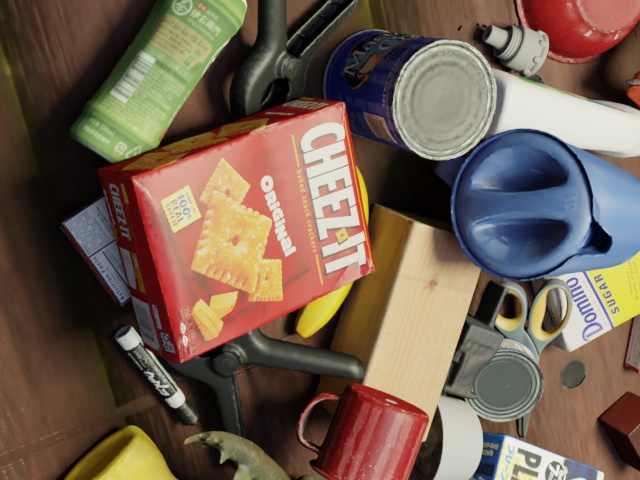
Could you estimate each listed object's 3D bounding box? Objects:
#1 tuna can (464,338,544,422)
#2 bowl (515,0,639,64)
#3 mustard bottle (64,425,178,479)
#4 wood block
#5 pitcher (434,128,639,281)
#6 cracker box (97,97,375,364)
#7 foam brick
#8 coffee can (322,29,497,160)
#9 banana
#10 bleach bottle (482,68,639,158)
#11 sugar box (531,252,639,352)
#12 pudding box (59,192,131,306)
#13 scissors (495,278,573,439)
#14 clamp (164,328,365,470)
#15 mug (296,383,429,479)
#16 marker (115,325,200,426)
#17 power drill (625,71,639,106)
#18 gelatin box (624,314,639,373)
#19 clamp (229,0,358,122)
[{"bbox_3d":[0.191,0.147,1.127,0.086,0.034,0.086,0,111,-1],"label":"tuna can"},{"bbox_3d":[0.276,-0.254,1.066,0.161,0.055,0.162,-7,107,-23],"label":"bowl"},{"bbox_3d":[-0.150,0.268,1.004,0.096,0.058,0.191,-42,117,-9],"label":"mustard bottle"},{"bbox_3d":[0.078,0.081,1.043,0.090,0.090,0.206,14,98,-26],"label":"wood block"},{"bbox_3d":[0.226,-0.032,1.025,0.242,0.145,0.149,4,67,-58],"label":"pitcher"},{"bbox_3d":[-0.063,-0.013,0.901,0.213,0.072,0.164,-23,113,-31],"label":"cracker box"},{"bbox_3d":[0.372,0.226,1.239,0.053,0.051,0.078,-40,116,-11],"label":"foam brick"},{"bbox_3d":[0.077,-0.133,0.956,0.102,0.140,0.103,-7,106,-24],"label":"coffee can"},{"bbox_3d":[0.012,-0.003,1.022,0.069,0.037,0.198,0,103,-10],"label":"banana"},{"bbox_3d":[0.246,-0.121,1.074,0.250,0.103,0.068,5,104,-34],"label":"bleach bottle"},{"bbox_3d":[0.321,0.043,1.171,0.176,0.048,0.093,-28,113,-17],"label":"sugar box"},{"bbox_3d":[-0.155,-0.010,0.930,0.113,0.039,0.090,-35,101,-11],"label":"pudding box"},{"bbox_3d":[0.209,0.123,1.151,0.096,0.016,0.202,18,118,3],"label":"scissors"},{"bbox_3d":[-0.073,0.103,0.984,0.165,0.036,0.210,-35,106,12],"label":"clamp"},{"bbox_3d":[0.036,0.175,0.956,0.117,0.093,0.081,21,90,0],"label":"mug"},{"bbox_3d":[-0.149,0.129,0.990,0.020,0.020,0.121,-38,116,-11],"label":"marker"},{"bbox_3d":[0.378,-0.216,1.088,0.184,0.057,0.187,17,84,-49],"label":"power drill"},{"bbox_3d":[0.396,0.109,1.232,0.073,0.030,0.089,2,102,-25],"label":"gelatin box"},{"bbox_3d":[-0.028,-0.163,0.949,0.120,0.039,0.172,-1,120,-42],"label":"clamp"}]
